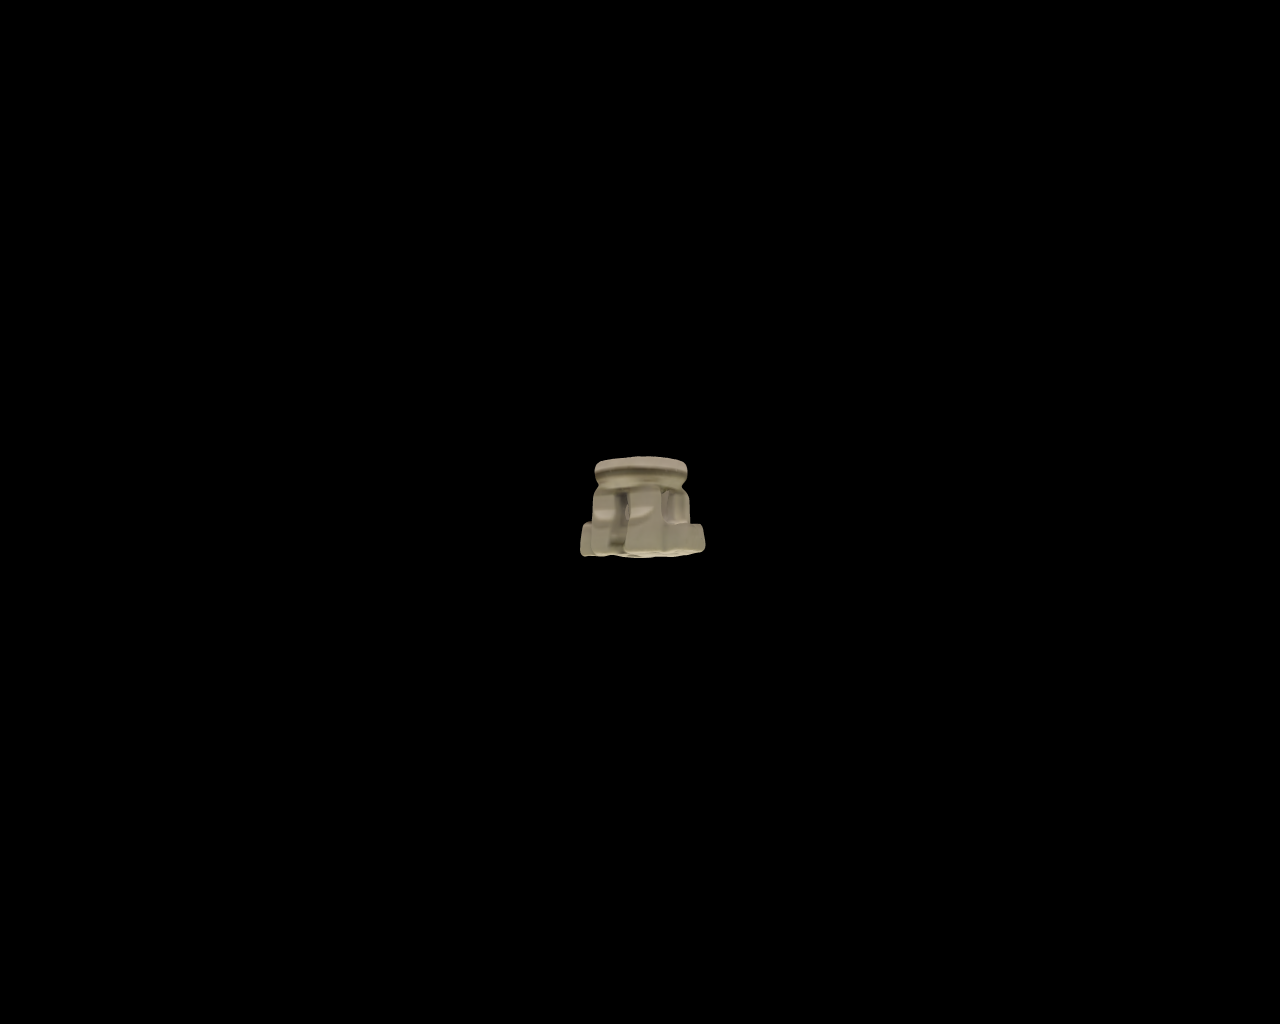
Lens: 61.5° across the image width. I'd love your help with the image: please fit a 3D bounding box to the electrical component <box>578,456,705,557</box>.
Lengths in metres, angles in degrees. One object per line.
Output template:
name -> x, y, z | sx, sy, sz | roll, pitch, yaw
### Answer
electrical component -> 0.001, -0.003, 0.650 | 0.078, 0.057, 0.058 | -3, -6, 33
